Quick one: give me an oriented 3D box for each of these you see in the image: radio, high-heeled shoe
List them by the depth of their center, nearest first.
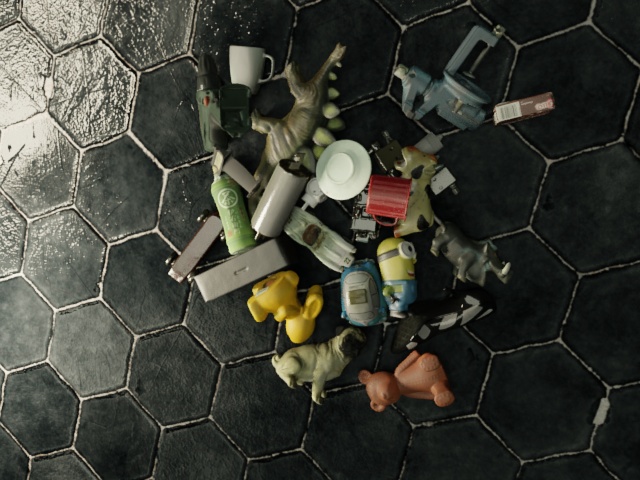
[{"bbox_3d":[0.279,0.192,1.222,0.145,0.086,0.248,24,122,-21],"label":"high-heeled shoe"},{"bbox_3d":[-0.165,0.064,1.264,0.230,0.131,0.073,-24,90,14],"label":"radio"}]

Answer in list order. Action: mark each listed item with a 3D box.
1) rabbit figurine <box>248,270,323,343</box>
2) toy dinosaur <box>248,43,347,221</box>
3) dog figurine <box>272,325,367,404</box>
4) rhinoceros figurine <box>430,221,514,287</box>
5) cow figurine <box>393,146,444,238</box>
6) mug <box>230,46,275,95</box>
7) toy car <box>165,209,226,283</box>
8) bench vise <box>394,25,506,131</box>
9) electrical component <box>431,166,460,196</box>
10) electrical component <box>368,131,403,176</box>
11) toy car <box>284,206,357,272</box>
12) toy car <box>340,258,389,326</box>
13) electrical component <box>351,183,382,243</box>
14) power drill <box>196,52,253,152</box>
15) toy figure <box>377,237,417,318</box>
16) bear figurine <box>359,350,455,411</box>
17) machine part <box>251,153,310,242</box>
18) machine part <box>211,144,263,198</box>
[{"bbox_3d":[-0.065,0.160,1.275,0.162,0.122,0.173,-29,102,4],"label":"rabbit figurine"},{"bbox_3d":[-0.068,-0.233,1.230,0.198,0.105,0.471,39,113,2],"label":"toy dinosaur"},{"bbox_3d":[-0.001,0.261,1.268,0.172,0.121,0.190,30,90,-3],"label":"dog figurine"},{"bbox_3d":[0.332,0.036,1.182,0.190,0.073,0.112,37,91,9],"label":"rhinoceros figurine"},{"bbox_3d":[0.206,-0.109,1.165,0.127,0.085,0.194,-10,116,8],"label":"cow figurine"},{"bbox_3d":[-0.159,-0.392,1.252,0.110,0.081,0.107,10,109,8],"label":"mug"},{"bbox_3d":[-0.300,0.017,1.331,0.089,0.053,0.202,37,99,-4],"label":"toy car"},{"bbox_3d":[0.281,-0.348,1.119,0.224,0.129,0.240,35,120,0],"label":"bench vise"},{"bbox_3d":[0.268,-0.130,1.202,0.063,0.021,0.094,-39,87,14],"label":"electrical component"},{"bbox_3d":[0.150,-0.185,1.215,0.078,0.045,0.102,-39,88,-9],"label":"electrical component"},{"bbox_3d":[-0.003,-0.004,1.244,0.202,0.056,0.073,37,103,22],"label":"toy car"},{"bbox_3d":[0.097,0.126,1.225,0.109,0.103,0.161,-7,96,12],"label":"toy car"},{"bbox_3d":[0.108,-0.062,1.198,0.058,0.115,0.134,8,95,14],"label":"electrical component"},{"bbox_3d":[-0.229,-0.314,1.222,0.207,0.086,0.231,18,113,53],"label":"power drill"},{"bbox_3d":[0.173,0.083,1.202,0.089,0.082,0.180,0,86,9],"label":"toy figure"},{"bbox_3d":[0.188,0.324,1.211,0.196,0.132,0.120,-20,89,8],"label":"bear figurine"},{"bbox_3d":[-0.090,-0.093,1.207,0.079,0.079,0.243,33,118,8],"label":"machine part"},{"bbox_3d":[-0.195,-0.156,1.231,0.139,0.039,0.084,40,142,8],"label":"machine part"}]
